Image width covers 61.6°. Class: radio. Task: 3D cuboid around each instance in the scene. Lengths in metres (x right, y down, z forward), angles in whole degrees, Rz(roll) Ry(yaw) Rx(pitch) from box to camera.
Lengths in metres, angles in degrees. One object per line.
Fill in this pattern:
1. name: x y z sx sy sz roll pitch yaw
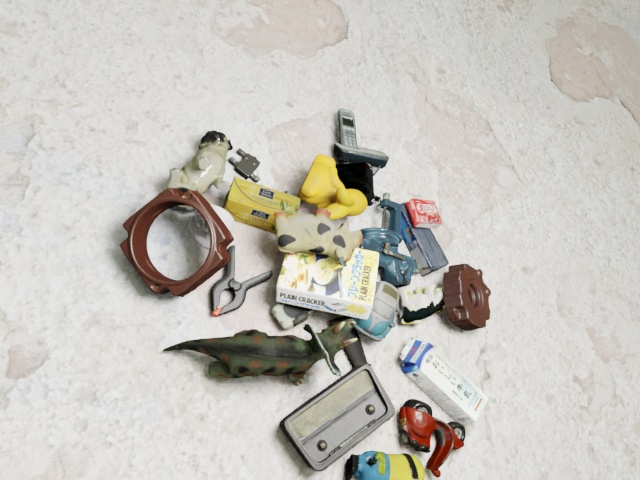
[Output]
1. radio: 0.040 0.384 1.167 0.230 0.073 0.131 -31 83 -18

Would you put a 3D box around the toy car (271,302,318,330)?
1. toy car: -0.022 0.139 1.274 0.202 0.056 0.073 -30 75 -30

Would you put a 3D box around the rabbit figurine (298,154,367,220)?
1. rabbit figurine: 0.041 -0.114 1.306 0.173 0.121 0.162 28 17 -11

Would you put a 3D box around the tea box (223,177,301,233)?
1. tea box: -0.143 -0.078 1.292 0.170 0.098 0.068 18 63 -12

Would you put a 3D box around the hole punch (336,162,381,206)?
1. hole punch: 0.087 -0.143 1.407 0.142 0.092 0.115 -3 97 6

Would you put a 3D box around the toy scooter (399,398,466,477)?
1. toy scooter: 0.251 0.460 1.238 0.184 0.075 0.135 32 60 -12

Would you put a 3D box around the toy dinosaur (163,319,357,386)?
1. toy dinosaur: -0.110 0.234 1.121 0.405 0.192 0.131 2 66 -22

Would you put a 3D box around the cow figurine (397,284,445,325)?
1. cow figurine: 0.271 0.163 1.370 0.167 0.068 0.098 -2 70 -22

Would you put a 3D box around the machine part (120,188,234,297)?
1. machine part: -0.305 0.004 1.148 0.201 0.087 0.201 -37 86 3

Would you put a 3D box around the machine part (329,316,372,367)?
1. machine part: 0.076 0.243 1.280 0.084 0.039 0.139 -17 74 -35

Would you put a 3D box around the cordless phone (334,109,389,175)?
1. cordless phone: 0.108 -0.276 1.484 0.146 0.088 0.184 7 62 -19

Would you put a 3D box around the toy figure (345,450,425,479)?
1. toy figure: 0.146 0.502 1.174 0.180 0.082 0.089 18 65 -11

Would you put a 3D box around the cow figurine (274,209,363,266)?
1. cow figurine: -0.002 -0.004 1.197 0.195 0.085 0.127 -2 87 7

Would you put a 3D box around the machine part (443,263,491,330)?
1. machine part: 0.383 0.147 1.392 0.179 0.056 0.179 20 62 -43

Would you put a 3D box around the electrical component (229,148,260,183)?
1. electrical component: -0.183 -0.188 1.364 0.094 0.021 0.063 38 60 -2

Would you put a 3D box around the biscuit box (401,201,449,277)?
1. biscuit box: 0.265 -0.007 1.445 0.063 0.059 0.202 -19 77 -27

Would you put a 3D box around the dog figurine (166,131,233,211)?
1. dog figurine: -0.292 -0.171 1.290 0.172 0.121 0.191 -21 34 7

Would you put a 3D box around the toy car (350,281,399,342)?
1. toy car: 0.145 0.155 1.290 0.109 0.103 0.162 35 44 -5

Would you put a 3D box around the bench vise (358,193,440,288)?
1. bench vise: 0.182 -0.003 1.380 0.223 0.129 0.240 14 68 -19
